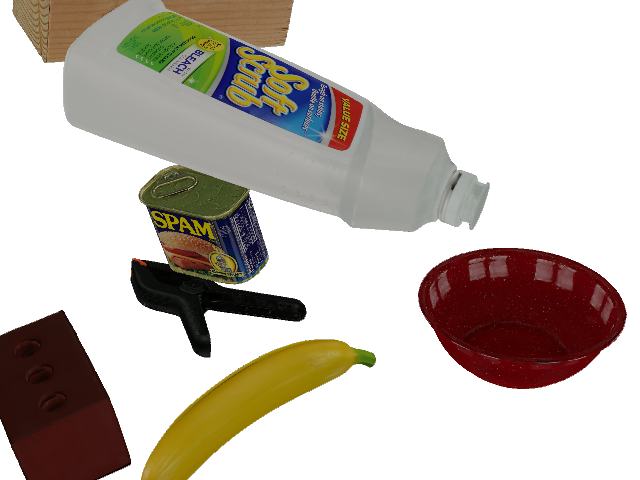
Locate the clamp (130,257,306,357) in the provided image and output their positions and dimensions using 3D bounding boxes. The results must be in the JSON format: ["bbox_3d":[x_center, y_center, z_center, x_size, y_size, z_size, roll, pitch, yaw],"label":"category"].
[{"bbox_3d":[-0.143,0.068,1.184,0.210,0.036,0.164,19,22,28],"label":"clamp"}]

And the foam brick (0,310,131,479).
[{"bbox_3d":[-0.141,0.086,0.558,0.053,0.051,0.078,-23,42,-19],"label":"foam brick"}]

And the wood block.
[{"bbox_3d":[-0.130,-0.208,0.854,0.205,0.091,0.090,-10,42,-29],"label":"wood block"}]

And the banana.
[{"bbox_3d":[-0.052,0.121,0.753,0.198,0.069,0.037,-30,40,-2],"label":"banana"}]

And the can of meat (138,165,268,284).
[{"bbox_3d":[-0.102,-0.012,0.949,0.102,0.084,0.057,12,46,31],"label":"can of meat"}]

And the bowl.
[{"bbox_3d":[0.157,0.069,0.851,0.162,0.055,0.162,0,31,0],"label":"bowl"}]

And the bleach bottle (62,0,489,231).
[{"bbox_3d":[-0.021,-0.067,0.627,0.251,0.068,0.102,21,39,15],"label":"bleach bottle"}]
